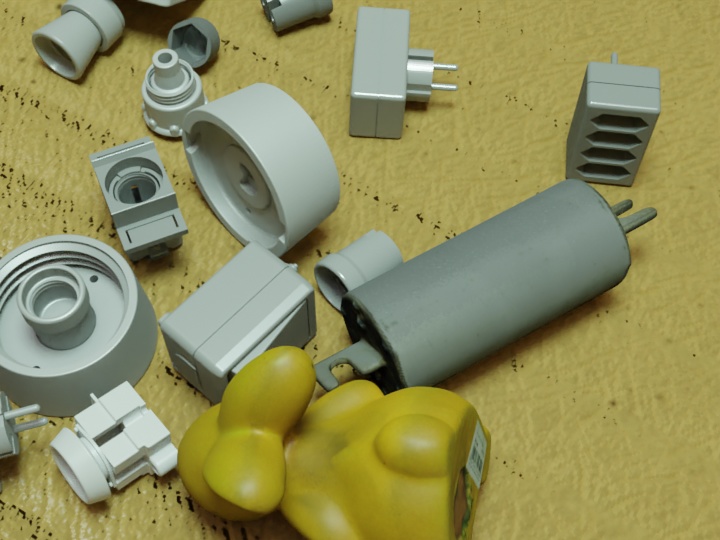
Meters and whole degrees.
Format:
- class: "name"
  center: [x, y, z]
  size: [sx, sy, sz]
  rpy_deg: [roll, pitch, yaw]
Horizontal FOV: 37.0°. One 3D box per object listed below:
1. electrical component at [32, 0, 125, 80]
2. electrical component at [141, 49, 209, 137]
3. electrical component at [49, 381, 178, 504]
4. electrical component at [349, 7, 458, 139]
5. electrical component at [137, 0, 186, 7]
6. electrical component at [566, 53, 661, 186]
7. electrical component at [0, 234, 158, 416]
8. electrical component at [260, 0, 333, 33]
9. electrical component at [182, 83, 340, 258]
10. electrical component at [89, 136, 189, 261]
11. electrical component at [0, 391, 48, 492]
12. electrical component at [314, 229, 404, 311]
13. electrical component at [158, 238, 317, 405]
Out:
- class: "electrical component"
  center: [-0.206, -0.174, 0.791]
  size: [0.045, 0.045, 0.055]
  rpy_deg: [28, 63, 15]
- class: "electrical component"
  center: [-0.132, -0.127, 0.754]
  size: [0.048, 0.062, 0.048]
  rpy_deg: [0, 59, 0]
- class: "electrical component"
  center: [-0.146, 0.103, 0.627]
  size: [0.055, 0.048, 0.066]
  rpy_deg: [-33, 64, -27]
- class: "electrical component"
  center: [0.033, -0.140, 0.772]
  size: [0.076, 0.047, 0.083]
  rpy_deg: [4, 60, 0]
- class: "electrical component"
  center: [-0.164, -0.236, 0.803]
  size: [0.100, 0.048, 0.099]
  rpy_deg: [16, 25, 9]
- class: "electrical component"
  center: [0.172, -0.113, 0.735]
  size: [0.047, 0.083, 0.075]
  rpy_deg: [6, 59, 3]
- class: "electrical component"
  center: [-0.183, 0.029, 0.662]
  size: [0.108, 0.060, 0.108]
  rpy_deg: [0, 59, 0]
- class: "electrical component"
  center: [-0.049, -0.205, 0.814]
  size: [0.046, 0.040, 0.040]
  rpy_deg: [-25, 62, -8]
- class: "electrical component"
  center: [-0.058, -0.069, 0.696]
  size: [0.060, 0.108, 0.108]
  rpy_deg: [-35, 65, -26]
- class: "electrical component"
  center: [-0.143, -0.042, 0.702]
  size: [0.042, 0.063, 0.081]
  rpy_deg: [-19, 61, -13]
- class: "electrical component"
  center: [-0.217, 0.092, 0.610]
  size: [0.076, 0.083, 0.047]
  rpy_deg: [-14, 60, -9]
- class: "electrical component"
  center: [0.000, 0.000, 0.693]
  size: [0.046, 0.040, 0.040]
  rpy_deg: [-37, 66, -25]
- class: "electrical component"
  center: [-0.065, 0.033, 0.659]
  size: [0.061, 0.061, 0.096]
  rpy_deg: [38, 66, 20]
